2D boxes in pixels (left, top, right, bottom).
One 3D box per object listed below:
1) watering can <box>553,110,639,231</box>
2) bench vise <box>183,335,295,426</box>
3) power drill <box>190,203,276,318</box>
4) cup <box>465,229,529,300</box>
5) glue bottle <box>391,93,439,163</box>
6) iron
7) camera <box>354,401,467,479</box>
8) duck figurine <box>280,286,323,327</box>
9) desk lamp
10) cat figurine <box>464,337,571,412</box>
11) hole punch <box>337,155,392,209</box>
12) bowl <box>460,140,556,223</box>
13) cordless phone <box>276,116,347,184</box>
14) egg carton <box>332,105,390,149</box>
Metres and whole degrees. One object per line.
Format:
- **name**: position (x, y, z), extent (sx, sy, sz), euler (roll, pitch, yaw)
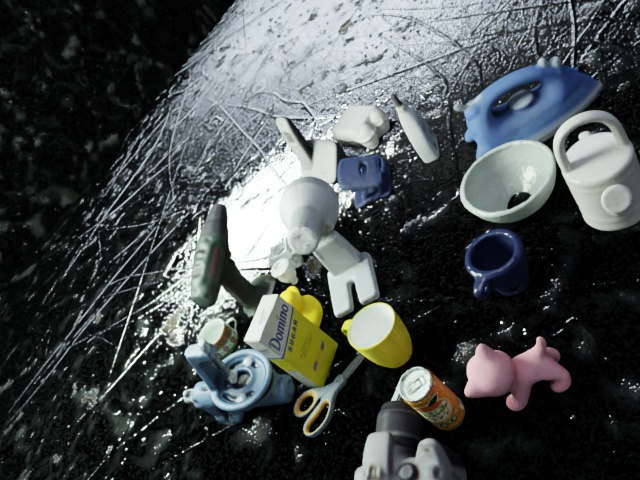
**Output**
- **watering can**: position (0.407, -0.104, 0.825), extent (0.101, 0.195, 0.172), euler (-39, 36, 8)
- **bench vise**: position (-0.182, 0.260, 1.024), extent (0.207, 0.220, 0.121), euler (-34, 37, 14)
- **power drill**: position (-0.192, 0.062, 1.244), extent (0.075, 0.209, 0.229), euler (-16, 44, 34)
- **cup**: position (0.278, 0.055, 0.880), extent (0.091, 0.095, 0.118), euler (5, 58, 47)
- **glue bottle**: position (0.194, -0.242, 1.195), extent (0.037, 0.174, 0.078), euler (-23, 41, 28)
- **iron**: position (0.378, -0.261, 1.058), extent (0.258, 0.142, 0.118), euler (-32, 37, 17)
- **camera**: position (0.118, 0.292, 0.796), extent (0.142, 0.101, 0.137), euler (-19, 43, 32)
- **duck figurine**: position (-0.046, 0.138, 1.129), extent (0.077, 0.086, 0.104), euler (-28, 39, 22)
- **desk lamp**: position (0.010, 0.004, 1.096), extent (0.118, 0.214, 0.203), euler (-32, 37, 18)
- **cat figurine**: position (0.254, 0.172, 0.766), extent (0.127, 0.118, 0.067), euler (-34, 37, 15)
- **hole punch**: position (0.099, -0.142, 1.261), extent (0.101, 0.091, 0.108), euler (-25, 40, 25)
- **bowl**: position (0.332, -0.088, 0.987), extent (0.167, 0.075, 0.167), euler (-26, 39, 24)
- **cordless phone**: position (-0.024, -0.223, 1.384), extent (0.147, 0.186, 0.094), euler (11, 63, 49)
- **egg carton**: position (0.101, -0.280, 1.417), extent (0.149, 0.070, 0.107), euler (17, 67, 51)
